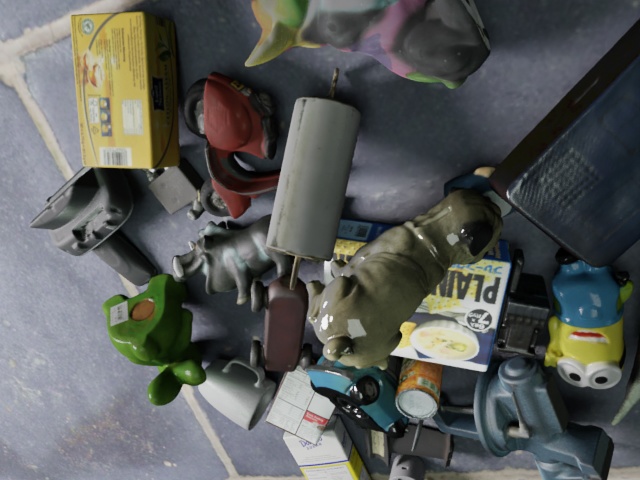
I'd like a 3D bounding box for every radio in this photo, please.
[{"bbox_3d":[0.289,-0.092,0.503,0.131,0.073,0.229,40,106,-8],"label":"radio"}]

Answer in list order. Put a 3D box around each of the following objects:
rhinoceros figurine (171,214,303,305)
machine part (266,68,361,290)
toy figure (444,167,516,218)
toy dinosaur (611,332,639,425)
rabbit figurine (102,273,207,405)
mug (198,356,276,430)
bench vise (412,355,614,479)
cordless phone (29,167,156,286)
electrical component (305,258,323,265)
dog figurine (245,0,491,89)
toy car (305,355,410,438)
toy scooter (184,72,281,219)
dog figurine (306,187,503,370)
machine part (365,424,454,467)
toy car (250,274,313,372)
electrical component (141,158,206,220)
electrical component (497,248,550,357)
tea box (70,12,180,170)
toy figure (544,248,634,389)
[{"bbox_3d":[-0.113,0.023,0.715,0.190,0.073,0.112,-19,112,24],"label":"rhinoceros figurine"},{"bbox_3d":[-0.007,-0.065,0.592,0.079,0.079,0.243,11,90,11],"label":"machine part"},{"bbox_3d":[0.217,-0.054,0.589,0.155,0.058,0.064,-9,153,19],"label":"toy figure"},{"bbox_3d":[0.421,0.039,0.531,0.131,0.192,0.405,9,143,-40],"label":"toy dinosaur"},{"bbox_3d":[-0.217,0.157,0.790,0.121,0.159,0.170,-31,135,-7],"label":"rabbit figurine"},{"bbox_3d":[-0.131,0.224,0.827,0.107,0.081,0.109,23,127,13],"label":"mug"},{"bbox_3d":[0.244,0.245,0.712,0.241,0.129,0.223,-10,126,43],"label":"bench vise"},{"bbox_3d":[-0.289,-0.012,0.758,0.146,0.089,0.184,-32,117,25],"label":"cordless phone"},{"bbox_3d":[-0.001,-0.002,0.674,0.021,0.063,0.093,13,122,8],"label":"electrical component"},{"bbox_3d":[0.035,-0.210,0.531,0.219,0.108,0.191,-20,113,29],"label":"dog figurine"},{"bbox_3d":[0.068,0.191,0.733,0.161,0.103,0.109,45,151,-25],"label":"toy car"},{"bbox_3d":[-0.082,-0.104,0.637,0.135,0.075,0.183,6,123,13],"label":"toy scooter"},{"bbox_3d":[0.090,0.034,0.537,0.121,0.172,0.190,41,122,-15],"label":"dog figurine"},{"bbox_3d":[0.134,0.310,0.820,0.139,0.039,0.084,-1,109,19],"label":"machine part"},{"bbox_3d":[-0.047,0.115,0.710,0.089,0.053,0.202,2,139,-5],"label":"toy car"},{"bbox_3d":[-0.189,-0.072,0.703,0.078,0.045,0.102,-23,109,25],"label":"electrical component"},{"bbox_3d":[0.242,0.069,0.637,0.048,0.075,0.119,10,116,10],"label":"electrical component"},{"bbox_3d":[-0.223,-0.169,0.623,0.098,0.068,0.169,5,102,14],"label":"tea box"},{"bbox_3d":[0.314,0.088,0.621,0.082,0.089,0.180,11,118,55],"label":"toy figure"}]
